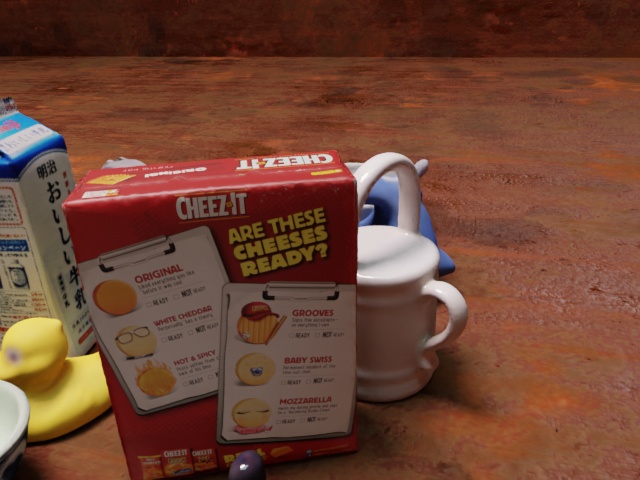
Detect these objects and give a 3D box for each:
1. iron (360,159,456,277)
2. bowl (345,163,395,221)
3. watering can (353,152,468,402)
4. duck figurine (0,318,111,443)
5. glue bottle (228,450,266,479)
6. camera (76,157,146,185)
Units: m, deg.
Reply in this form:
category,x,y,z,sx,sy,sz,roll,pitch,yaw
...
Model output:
category,x,y,z,sx,sy,sz,roll,pitch,yaw
iron,0.005,0.002,0.579,0.259,0.141,0.118,-11,27,-18
bowl,0.043,-0.043,0.748,0.167,0.075,0.167,-2,25,1
watering can,0.040,0.023,0.470,0.172,0.194,0.101,9,28,22
duck figurine,-0.213,0.100,0.453,0.105,0.086,0.077,-16,29,-26
glue bottle,-0.023,0.152,0.228,0.037,0.173,0.078,18,32,36
camera,-0.248,-0.045,0.746,0.136,0.101,0.143,20,33,38
